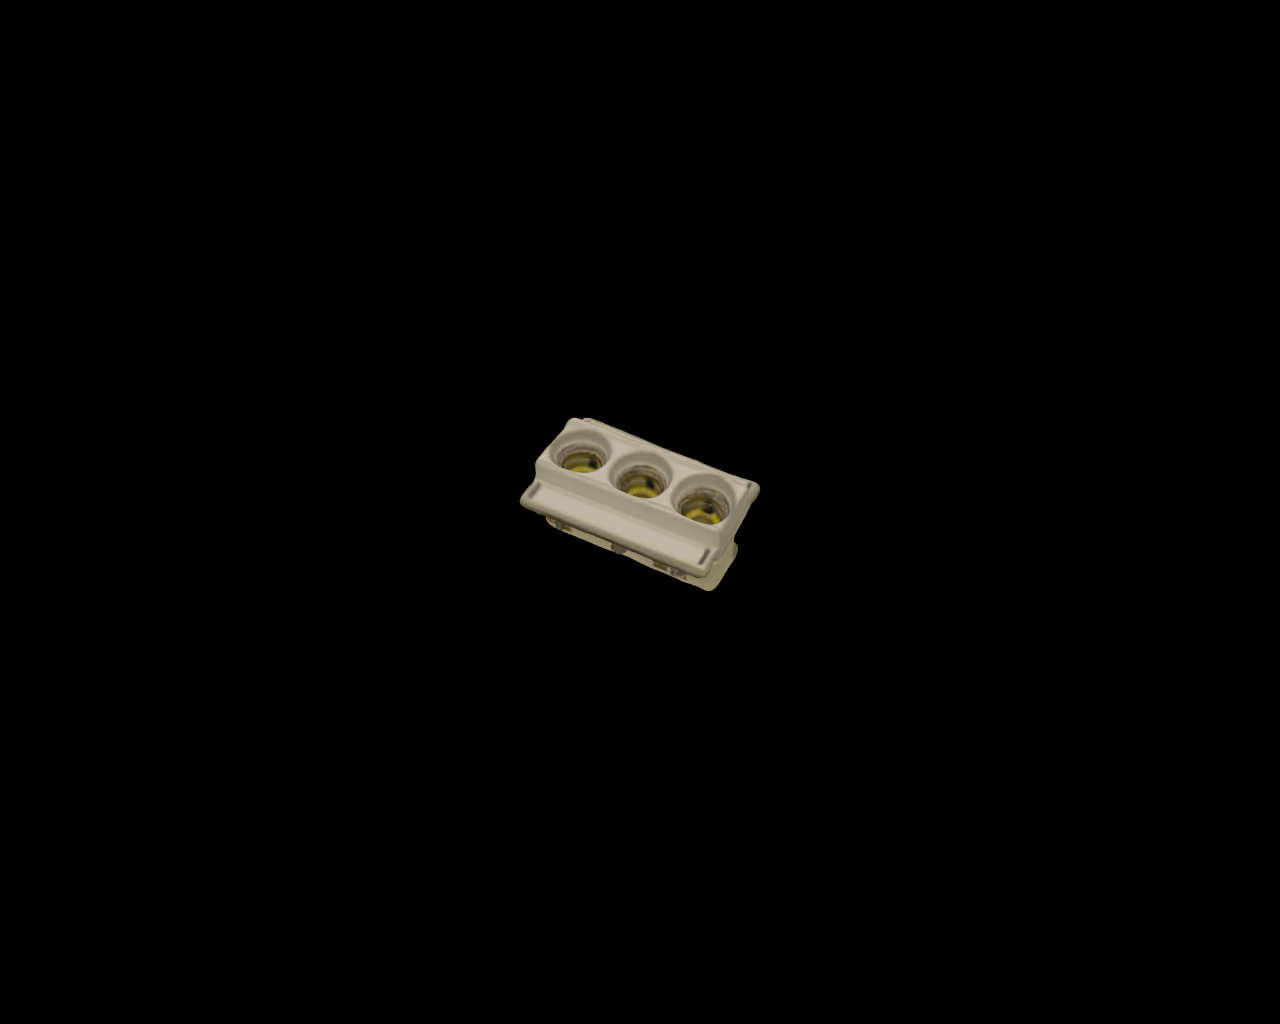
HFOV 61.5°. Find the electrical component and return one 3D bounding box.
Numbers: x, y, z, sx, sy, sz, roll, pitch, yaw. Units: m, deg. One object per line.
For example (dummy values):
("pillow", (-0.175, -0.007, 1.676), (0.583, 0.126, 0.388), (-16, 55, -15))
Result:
("electrical component", (0.001, -0.003, 0.650), (0.121, 0.079, 0.063), (22, -38, 18))
